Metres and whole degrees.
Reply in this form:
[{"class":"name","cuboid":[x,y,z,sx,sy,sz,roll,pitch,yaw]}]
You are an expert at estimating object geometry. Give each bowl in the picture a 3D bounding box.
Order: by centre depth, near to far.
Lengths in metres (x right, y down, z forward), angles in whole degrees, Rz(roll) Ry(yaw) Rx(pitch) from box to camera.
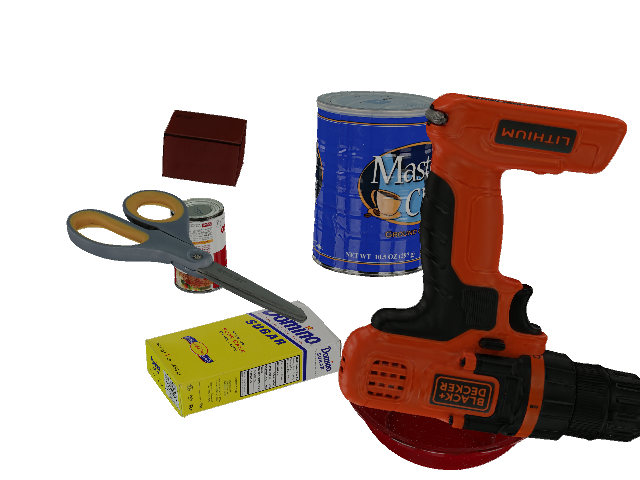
[{"class":"bowl","cuboid":[0.097,0.129,0.846,0.162,0.055,0.162,1,34,-1]}]

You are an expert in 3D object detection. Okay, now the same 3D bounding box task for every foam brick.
[{"class":"foam brick","cuboid":[-0.116,-0.094,1.077,0.078,0.051,0.053,8,34,1]}]

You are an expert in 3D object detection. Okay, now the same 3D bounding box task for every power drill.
[{"class":"power drill","cuboid":[0.113,0.019,0.594,0.184,0.188,0.057,9,9,-5]}]

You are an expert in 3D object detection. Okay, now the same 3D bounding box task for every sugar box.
[{"class":"sugar box","cuboid":[-0.077,0.115,1.072,0.176,0.048,0.093,-16,32,-25]}]

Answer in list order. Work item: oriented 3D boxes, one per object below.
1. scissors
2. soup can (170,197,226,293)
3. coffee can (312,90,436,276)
[{"class":"scissors","cuboid":[-0.083,0.005,0.750,0.202,0.016,0.096,15,34,19]},{"class":"soup can","cuboid":[-0.151,0.006,1.329,0.068,0.102,0.068,0,25,0]},{"class":"coffee can","cuboid":[0.046,-0.051,0.910,0.103,0.140,0.103,2,16,-1]}]
